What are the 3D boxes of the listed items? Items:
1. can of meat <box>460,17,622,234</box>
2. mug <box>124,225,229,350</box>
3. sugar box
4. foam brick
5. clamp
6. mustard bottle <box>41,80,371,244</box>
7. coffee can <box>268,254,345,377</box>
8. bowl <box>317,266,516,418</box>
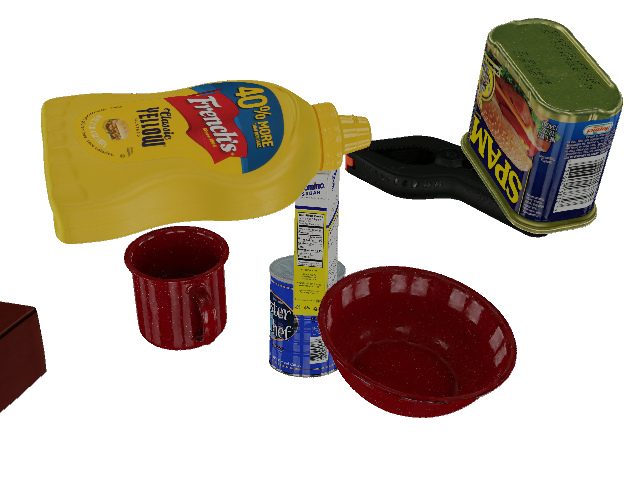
[{"bbox_3d":[0.128,-0.069,0.625,0.057,0.084,0.102,-9,44,-15],"label":"can of meat"},{"bbox_3d":[-0.120,0.050,0.955,0.093,0.081,0.117,-18,36,-26],"label":"mug"},{"bbox_3d":[-0.005,-0.009,1.242,0.048,0.176,0.093,2,21,9],"label":"sugar box"},{"bbox_3d":[-0.229,0.081,0.711,0.053,0.051,0.078,7,29,23],"label":"foam brick"},{"bbox_3d":[0.128,-0.068,0.987,0.210,0.036,0.164,13,33,21],"label":"clamp"},{"bbox_3d":[-0.064,-0.053,0.631,0.191,0.096,0.058,-8,-42,-10],"label":"mustard bottle"},{"bbox_3d":[-0.019,0.101,1.456,0.103,0.140,0.103,1,19,-1],"label":"coffee can"},{"bbox_3d":[0.073,0.091,0.862,0.162,0.055,0.162,7,36,-5],"label":"bowl"}]
